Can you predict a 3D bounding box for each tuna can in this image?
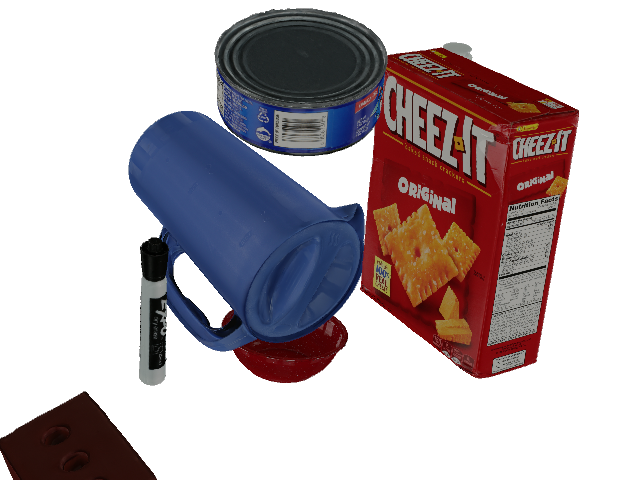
[{"bbox_3d":[-0.010,-0.080,0.538,0.086,0.034,0.086,2,43,-2],"label":"tuna can"}]

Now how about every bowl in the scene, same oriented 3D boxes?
[{"bbox_3d":[-0.047,0.136,1.363,0.162,0.055,0.162,5,22,-2],"label":"bowl"}]

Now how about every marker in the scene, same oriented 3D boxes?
[{"bbox_3d":[-0.115,0.049,0.733,0.020,0.121,0.020,5,35,-4],"label":"marker"}]

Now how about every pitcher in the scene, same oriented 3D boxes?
[{"bbox_3d":[-0.087,-0.016,1.008,0.148,0.145,0.243,-12,40,-38],"label":"pitcher"}]

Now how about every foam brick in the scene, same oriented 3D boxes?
[{"bbox_3d":[-0.116,0.125,0.528,0.052,0.051,0.078,-29,42,-25],"label":"foam brick"}]

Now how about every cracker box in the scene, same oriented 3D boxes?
[{"bbox_3d":[0.106,-0.024,0.837,0.072,0.214,0.164,-13,31,-29],"label":"cracker box"}]

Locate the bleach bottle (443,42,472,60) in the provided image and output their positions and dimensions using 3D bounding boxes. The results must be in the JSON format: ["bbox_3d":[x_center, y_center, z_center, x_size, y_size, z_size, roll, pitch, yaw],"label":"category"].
[{"bbox_3d":[0.126,-0.075,1.089,0.068,0.251,0.102,2,31,-2],"label":"bleach bottle"}]
